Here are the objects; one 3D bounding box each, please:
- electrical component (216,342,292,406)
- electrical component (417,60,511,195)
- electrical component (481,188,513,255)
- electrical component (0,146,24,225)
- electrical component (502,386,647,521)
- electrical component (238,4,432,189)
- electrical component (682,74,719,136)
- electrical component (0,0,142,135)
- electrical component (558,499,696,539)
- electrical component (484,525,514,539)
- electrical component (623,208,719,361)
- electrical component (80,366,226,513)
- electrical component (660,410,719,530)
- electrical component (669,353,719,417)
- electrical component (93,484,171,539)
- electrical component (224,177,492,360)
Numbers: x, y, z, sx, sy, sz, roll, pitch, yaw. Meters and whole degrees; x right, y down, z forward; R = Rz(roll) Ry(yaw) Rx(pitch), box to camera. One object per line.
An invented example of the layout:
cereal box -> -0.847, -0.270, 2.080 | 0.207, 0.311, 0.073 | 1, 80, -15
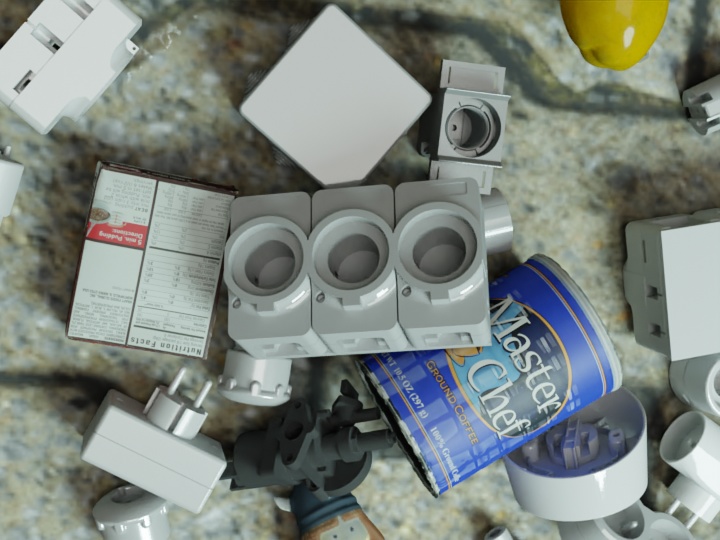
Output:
electrical component -> -0.065, 0.055, 0.694 | 0.048, 0.048, 0.062 | 10, 86, -13
electrical component -> 0.064, -0.091, 0.691 | 0.042, 0.064, 0.081 | 6, 96, -12
electrical component -> 0.055, -0.025, 0.708 | 0.081, 0.043, 0.043 | -13, 100, -10
electrical component -> -0.231, -0.039, 0.647 | 0.040, 0.040, 0.078 | 17, 94, -14
electrical component -> 0.144, 0.121, 0.722 | 0.099, 0.099, 0.064 | -15, 106, -10
electrical component -> -0.019, -0.104, 0.679 | 0.100, 0.048, 0.099 | 41, 88, -14
electrical component -> 0.252, -0.117, 0.741 | 0.046, 0.040, 0.040 | -24, 102, -2
electrical component -> -0.174, -0.127, 0.642 | 0.056, 0.050, 0.089 | 41, 88, -14
electrical component -> 0.198, 0.211, 0.765 | 0.138, 0.052, 0.073 | 33, 132, -5
electrical component -> 0.110, 0.209, 0.752 | 0.048, 0.048, 0.062 | -31, 96, -6
electrical component -> 0.267, 0.002, 0.747 | 0.150, 0.062, 0.089 | -9, 99, -11
electrical component -> -0.122, 0.099, 0.685 | 0.083, 0.047, 0.075 | 30, 90, -14
electrical component -> 0.248, 0.154, 0.773 | 0.077, 0.044, 0.079 | 36, 93, -14
electrical component -> 0.256, 0.076, 0.763 | 0.055, 0.047, 0.055 | -2, 98, -12
electrical component -> -0.143, 0.172, 0.693 | 0.048, 0.048, 0.062 | -11, 107, -10
electrical component -> 0.000, 0.000, 0.645 | 0.150, 0.061, 0.089 | -4, 71, 9
